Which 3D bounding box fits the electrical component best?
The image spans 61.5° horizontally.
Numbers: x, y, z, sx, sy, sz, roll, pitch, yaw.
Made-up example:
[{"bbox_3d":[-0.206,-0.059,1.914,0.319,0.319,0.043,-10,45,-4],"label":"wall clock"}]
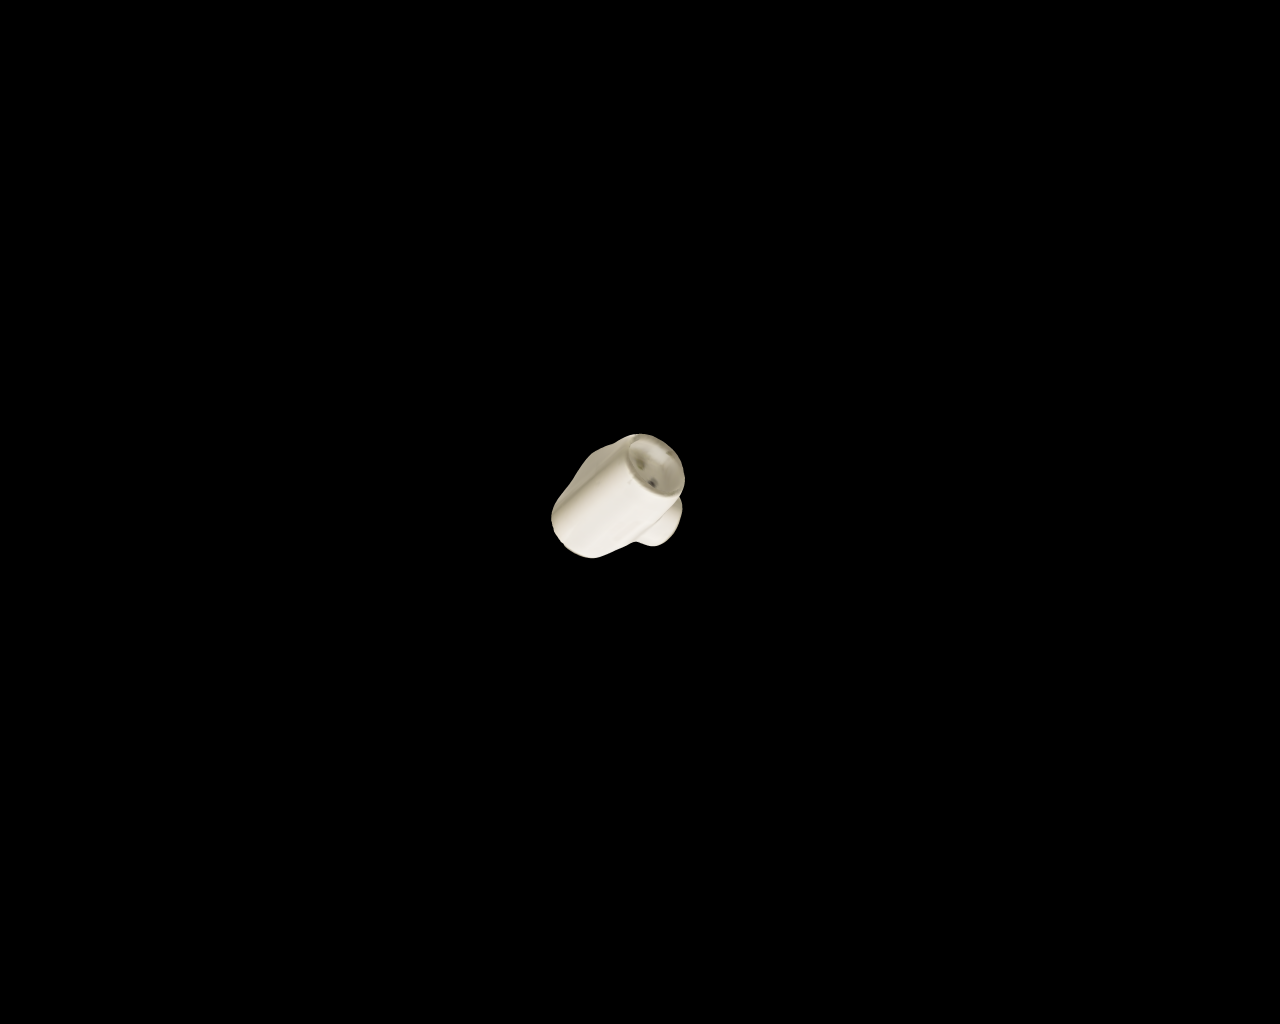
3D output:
[{"bbox_3d":[0.001,-0.003,0.650,0.079,0.043,0.077,25,-44,-28],"label":"electrical component"}]
